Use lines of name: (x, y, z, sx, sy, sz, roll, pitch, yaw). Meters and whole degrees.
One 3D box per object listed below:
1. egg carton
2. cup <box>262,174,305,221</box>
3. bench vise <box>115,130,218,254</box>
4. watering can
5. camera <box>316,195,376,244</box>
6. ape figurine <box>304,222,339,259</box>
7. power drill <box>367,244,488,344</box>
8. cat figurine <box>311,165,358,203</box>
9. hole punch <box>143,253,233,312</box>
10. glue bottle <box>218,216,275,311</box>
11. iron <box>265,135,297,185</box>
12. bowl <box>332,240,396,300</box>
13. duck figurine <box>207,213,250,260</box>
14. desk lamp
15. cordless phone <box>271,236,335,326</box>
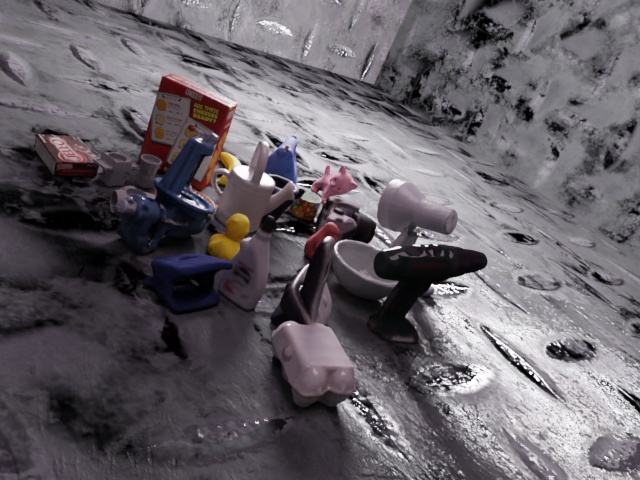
egg carton: (-0.014, 0.187, 0.879, 0.107, 0.069, 0.150, 9, 29, -32)
cup: (-0.097, -0.092, 1.335, 0.118, 0.095, 0.091, 4, 32, -40)
bench vise: (-0.254, -0.084, 1.015, 0.121, 0.219, 0.208, 27, 24, 6)
watering can: (-0.140, -0.120, 1.229, 0.173, 0.194, 0.100, 6, 30, -36)
camera: (0.070, -0.039, 1.380, 0.137, 0.101, 0.143, 19, 25, -14)
ape figurine: (0.011, 0.004, 1.246, 0.076, 0.092, 0.078, 31, 25, 13)
power drill: (0.187, 0.094, 1.090, 0.230, 0.208, 0.075, 10, 28, -30)
cat figurine: (0.043, -0.159, 1.577, 0.067, 0.117, 0.127, 4, 31, -39)
hole punch: (-0.214, 0.052, 0.935, 0.100, 0.091, 0.109, 39, 28, 29)
glue bottle: (-0.114, 0.032, 0.970, 0.078, 0.173, 0.037, 31, 25, 13)
iron: (-0.096, -0.220, 1.539, 0.119, 0.141, 0.258, 23, 24, -5)
bowl: (0.092, 0.074, 1.202, 0.167, 0.074, 0.167, 21, 24, -10)
duck figurine: (-0.169, -0.009, 1.110, 0.077, 0.086, 0.105, 29, 24, 8)
desk lamp: (0.211, -0.009, 1.315, 0.202, 0.213, 0.118, 40, 28, 29)
cordless phone: (-0.002, 0.067, 0.992, 0.094, 0.185, 0.148, 26, 24, 1)
